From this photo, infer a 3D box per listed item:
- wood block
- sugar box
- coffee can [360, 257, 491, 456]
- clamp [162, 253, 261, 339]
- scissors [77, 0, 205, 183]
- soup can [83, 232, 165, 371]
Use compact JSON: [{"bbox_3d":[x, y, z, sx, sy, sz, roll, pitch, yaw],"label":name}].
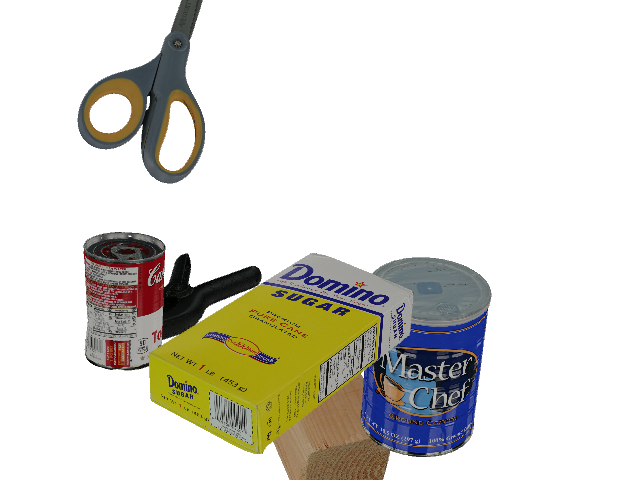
[{"bbox_3d":[-0.010,0.160,1.112,0.090,0.090,0.206,-9,43,-20],"label":"wood block"},{"bbox_3d":[-0.022,0.069,0.723,0.093,0.048,0.175,21,36,30],"label":"sugar box"},{"bbox_3d":[0.089,0.100,0.922,0.103,0.140,0.103,2,28,-1],"label":"coffee can"},{"bbox_3d":[-0.147,0.067,1.223,0.120,0.039,0.171,-1,31,27],"label":"clamp"},{"bbox_3d":[-0.122,-0.134,0.758,0.096,0.202,0.016,5,-25,-19],"label":"scissors"},{"bbox_3d":[-0.168,0.052,0.912,0.068,0.102,0.068,4,19,-2],"label":"soup can"}]
